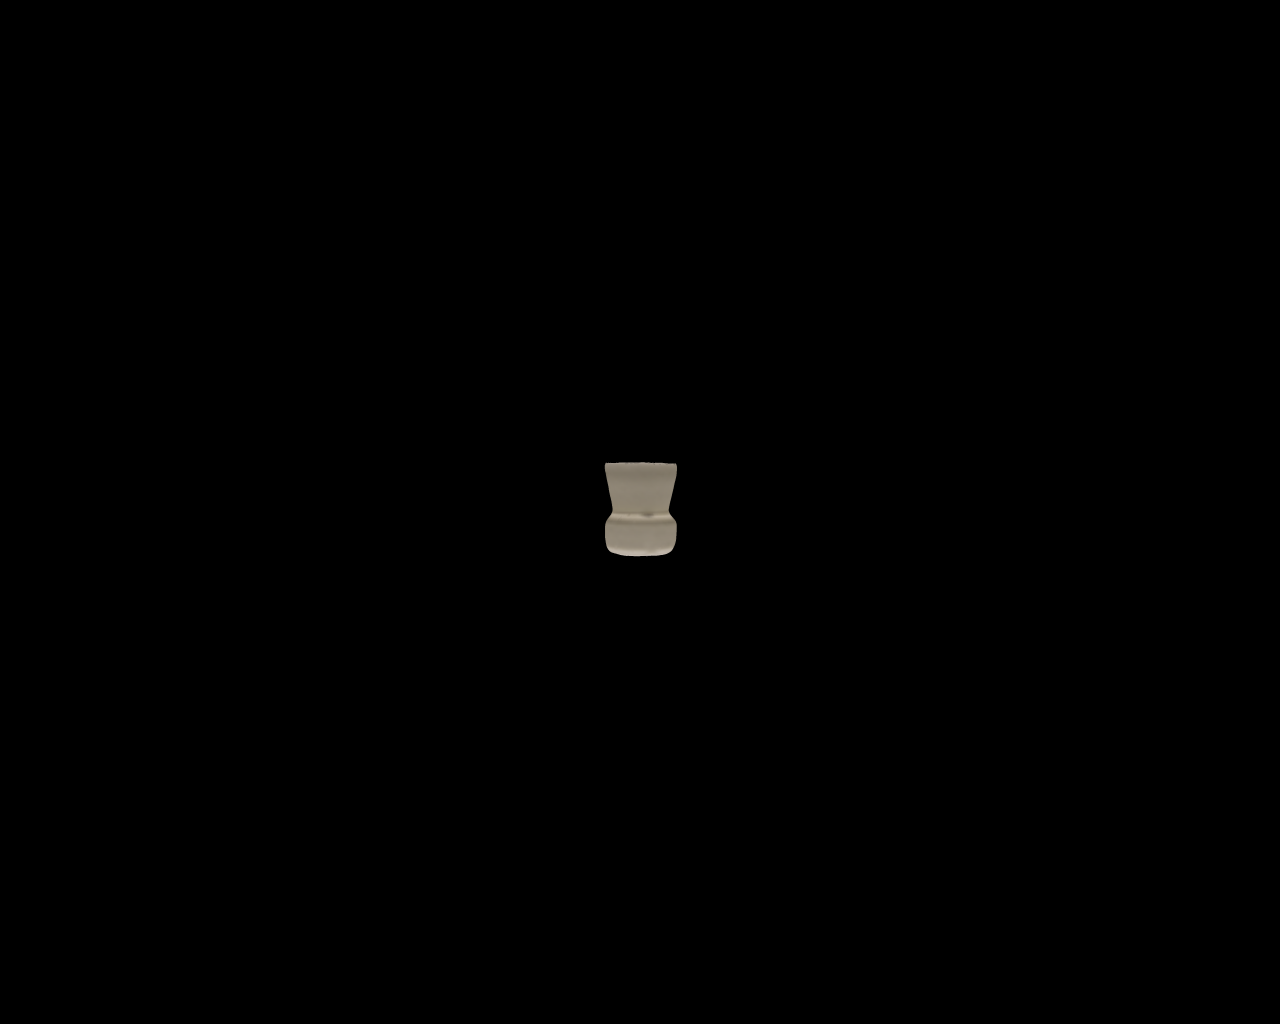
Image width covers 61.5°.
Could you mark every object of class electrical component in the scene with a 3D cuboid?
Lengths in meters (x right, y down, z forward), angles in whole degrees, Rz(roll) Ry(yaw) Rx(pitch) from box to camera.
[{"bbox_3d":[0.001,-0.003,0.650,0.045,0.055,0.045,0,4,0],"label":"electrical component"}]
